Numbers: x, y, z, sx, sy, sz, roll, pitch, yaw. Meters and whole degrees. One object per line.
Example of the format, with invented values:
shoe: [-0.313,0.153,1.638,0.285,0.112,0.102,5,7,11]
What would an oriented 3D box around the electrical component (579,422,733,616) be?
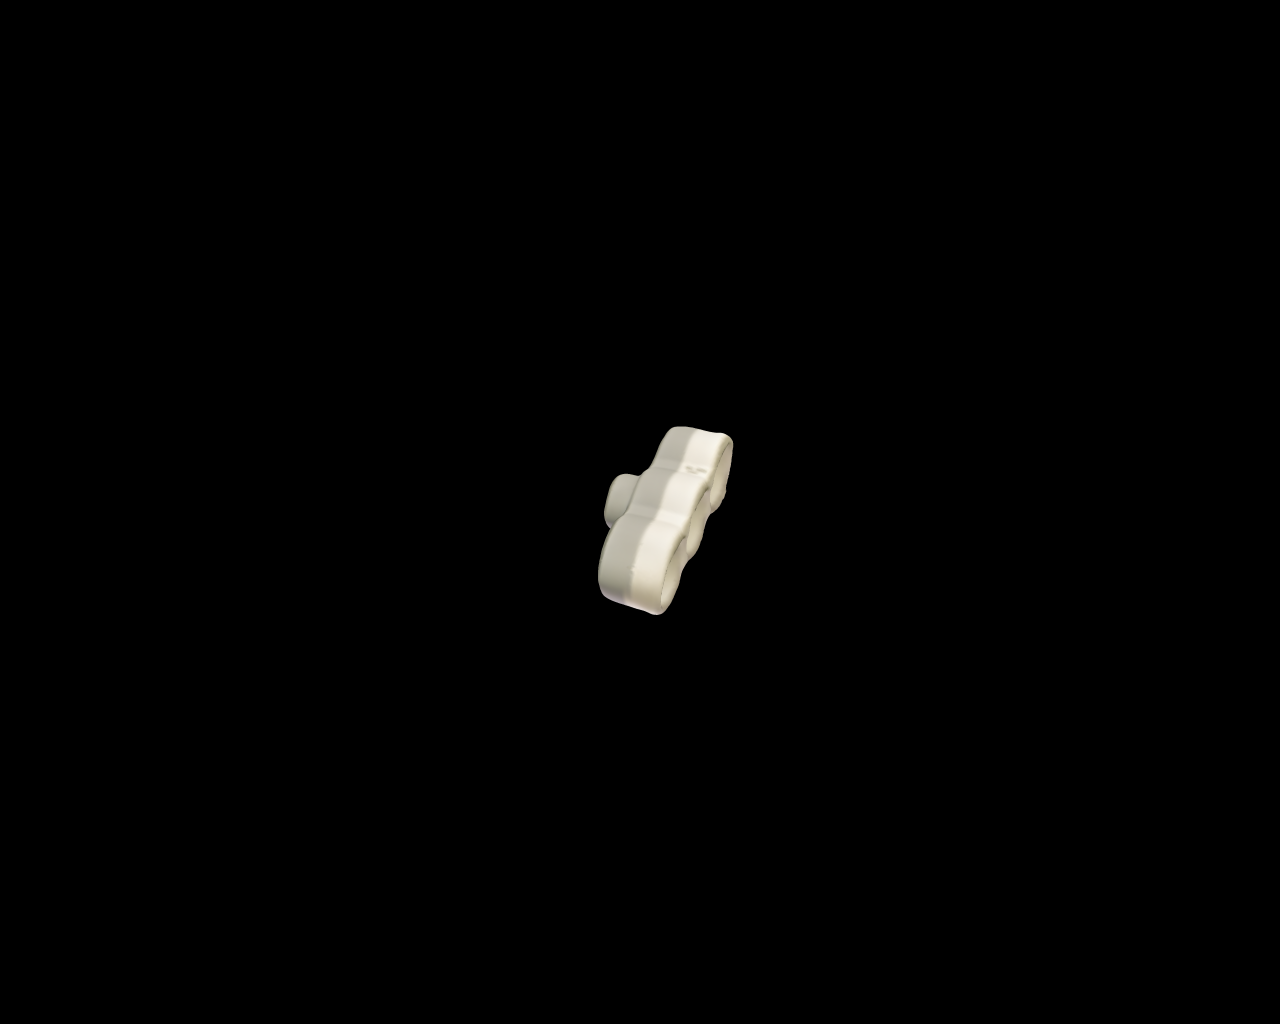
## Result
electrical component: [0.001,-0.003,0.650,0.074,0.052,0.138,15,47,15]
